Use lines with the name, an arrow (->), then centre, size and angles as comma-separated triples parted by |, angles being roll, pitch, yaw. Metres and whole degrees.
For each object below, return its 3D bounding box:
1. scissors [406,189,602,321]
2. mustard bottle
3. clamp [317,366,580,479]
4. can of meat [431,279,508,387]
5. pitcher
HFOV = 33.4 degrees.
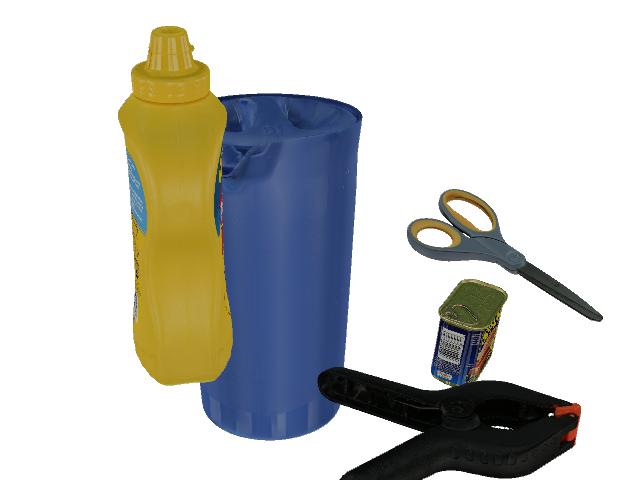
scissors -> 0.151, 0.021, 0.949 | 0.096, 0.016, 0.202 | -21, 45, -15
mustard bottle -> -0.080, -0.023, 0.590 | 0.058, 0.192, 0.096 | -3, 28, -8
clamp -> 0.080, 0.125, 0.672 | 0.171, 0.039, 0.120 | 1, 36, 3
can of meat -> 0.164, 0.104, 1.187 | 0.057, 0.084, 0.102 | 18, 30, 19
pitcher -> -0.034, 0.015, 0.794 | 0.149, 0.243, 0.145 | -10, 24, -25
